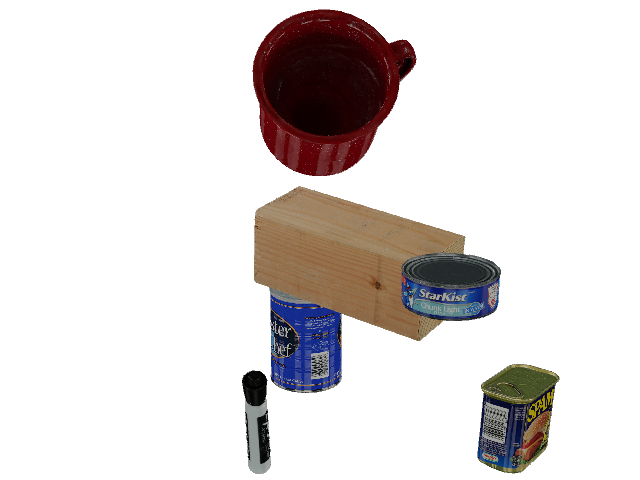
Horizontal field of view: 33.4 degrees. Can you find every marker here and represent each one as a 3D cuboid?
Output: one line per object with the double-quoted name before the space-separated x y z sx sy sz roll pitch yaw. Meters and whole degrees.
"marker" -0.050 0.143 0.834 0.020 0.020 0.121 0 -44 -1

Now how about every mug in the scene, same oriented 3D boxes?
"mug" 0.011 -0.098 0.711 0.117 0.093 0.081 -30 -12 -12

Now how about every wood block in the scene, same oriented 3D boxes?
"wood block" 0.038 0.021 1.135 0.206 0.091 0.090 19 31 28

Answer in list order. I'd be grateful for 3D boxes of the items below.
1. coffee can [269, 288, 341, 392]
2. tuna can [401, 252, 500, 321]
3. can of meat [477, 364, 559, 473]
"coffee can" -0.020 0.129 1.501 0.103 0.140 0.103 0 19 0
"tuna can" 0.113 0.040 0.927 0.086 0.034 0.086 0 18 0
"can of meat" 0.206 0.187 1.122 0.058 0.084 0.101 13 17 31
